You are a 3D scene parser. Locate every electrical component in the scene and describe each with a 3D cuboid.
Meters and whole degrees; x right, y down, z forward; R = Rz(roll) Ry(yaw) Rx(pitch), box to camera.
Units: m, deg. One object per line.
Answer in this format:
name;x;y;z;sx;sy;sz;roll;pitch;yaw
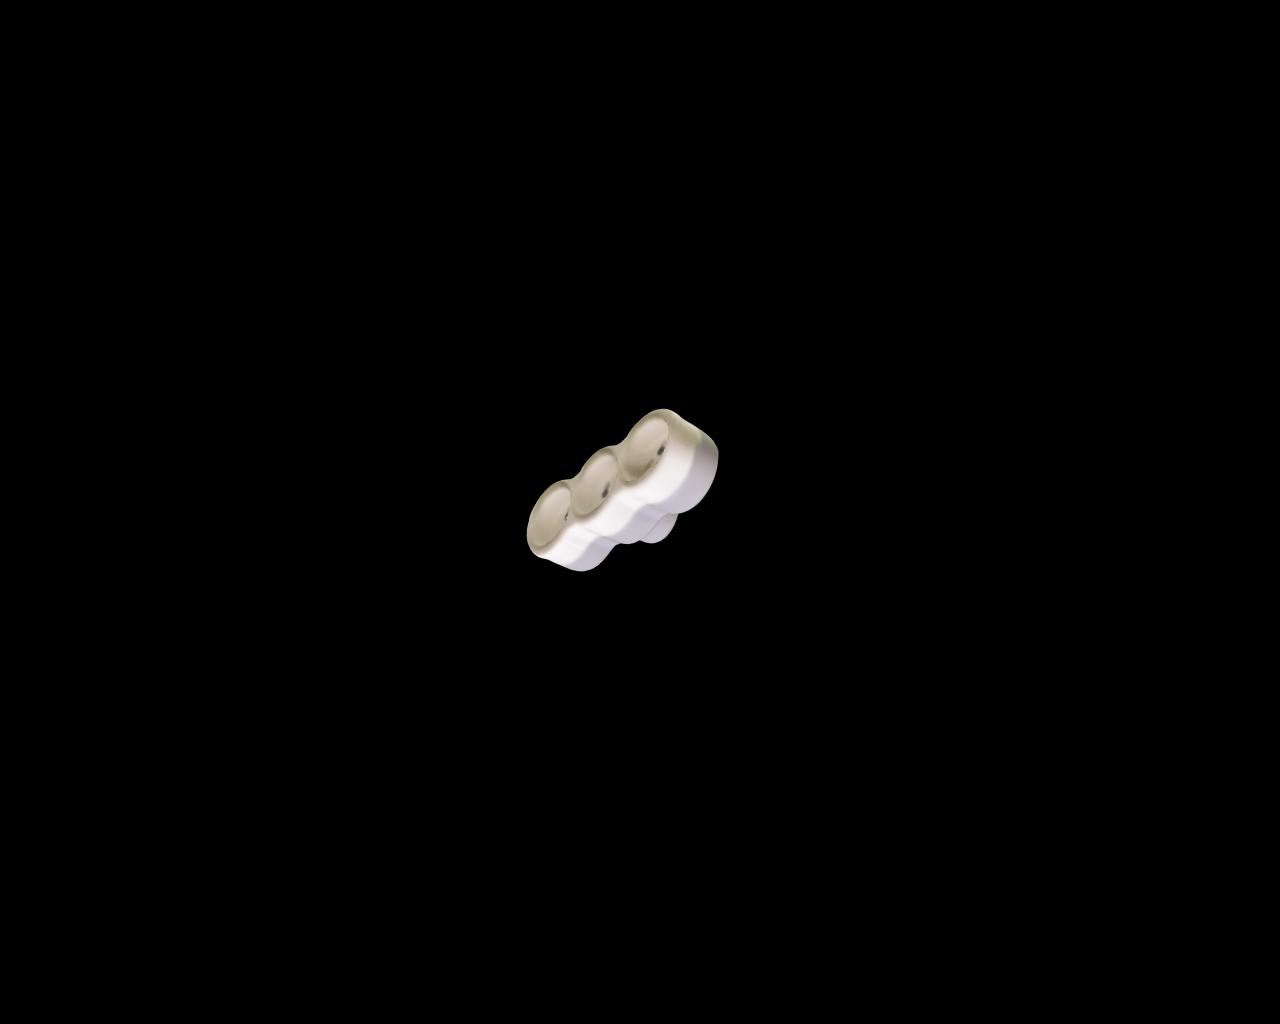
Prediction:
electrical component;0.001;-0.003;0.650;0.073;0.052;0.138;27;-44;-33
